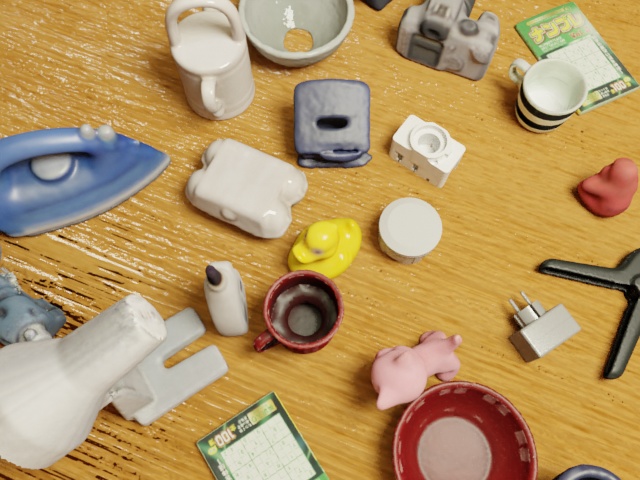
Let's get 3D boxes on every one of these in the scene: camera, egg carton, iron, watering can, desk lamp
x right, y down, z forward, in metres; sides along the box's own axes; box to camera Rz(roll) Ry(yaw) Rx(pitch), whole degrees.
[{"bbox_3d":[0.200,-0.330,0.839,0.143,0.101,0.137,22,71,7],"label":"camera"},{"bbox_3d":[-0.097,-0.067,0.754,0.150,0.069,0.107,23,71,7],"label":"egg carton"},{"bbox_3d":[-0.330,-0.099,0.723,0.258,0.141,0.118,-18,71,-7],"label":"iron"},{"bbox_3d":[-0.148,-0.258,0.756,0.101,0.194,0.172,-24,72,-9],"label":"watering can"},{"bbox_3d":[-0.220,0.136,0.600,0.203,0.213,0.118,-33,73,-12],"label":"desk lamp"}]

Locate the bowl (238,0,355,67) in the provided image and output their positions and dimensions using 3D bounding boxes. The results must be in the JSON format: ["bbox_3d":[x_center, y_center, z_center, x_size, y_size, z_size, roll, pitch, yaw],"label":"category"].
[{"bbox_3d":[-0.034,-0.316,0.843,0.167,0.075,0.167,0,70,-1],"label":"bowl"}]

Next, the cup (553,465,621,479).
[{"bbox_3d":[0.290,0.286,0.619,0.118,0.095,0.091,-19,71,-8],"label":"cup"}]

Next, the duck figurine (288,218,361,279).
[{"bbox_3d":[0.007,0.003,0.722,0.105,0.086,0.077,-33,74,-12],"label":"duck figurine"}]

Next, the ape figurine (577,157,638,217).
[{"bbox_3d":[0.388,-0.077,0.755,0.078,0.092,0.076,1,70,-1],"label":"ape figurine"}]

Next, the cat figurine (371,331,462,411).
[{"bbox_3d":[0.107,0.144,0.655,0.128,0.118,0.067,-27,72,-10],"label":"cat figurine"}]

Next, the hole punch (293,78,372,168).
[{"bbox_3d":[0.018,-0.156,0.777,0.108,0.091,0.101,-2,70,-2],"label":"hole punch"}]

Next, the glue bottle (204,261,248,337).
[{"bbox_3d":[-0.110,0.058,0.652,0.037,0.173,0.078,-7,70,-3],"label":"glue bottle"}]

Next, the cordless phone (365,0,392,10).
[{"bbox_3d":[0.099,-0.451,0.836,0.094,0.185,0.148,36,73,12],"label":"cordless phone"}]

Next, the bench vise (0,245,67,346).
[{"bbox_3d":[-0.382,0.040,0.629,0.207,0.220,0.121,17,70,5],"label":"bench vise"}]
